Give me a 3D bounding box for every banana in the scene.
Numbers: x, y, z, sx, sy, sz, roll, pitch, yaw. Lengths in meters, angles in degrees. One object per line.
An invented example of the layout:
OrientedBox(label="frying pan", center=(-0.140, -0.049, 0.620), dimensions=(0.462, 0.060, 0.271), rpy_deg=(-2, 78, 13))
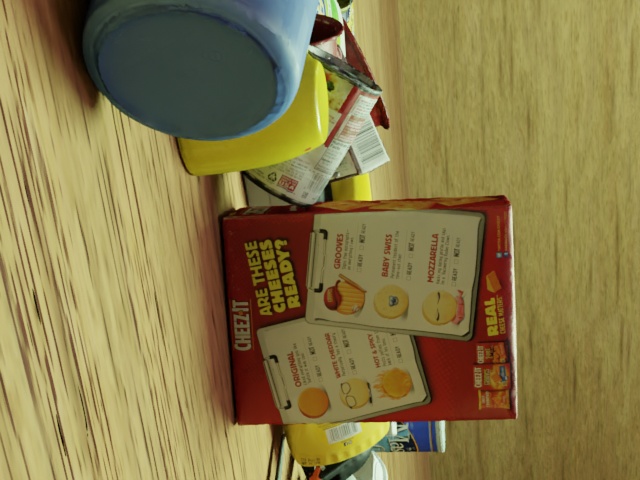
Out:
OrientedBox(label="banana", center=(0.022, -0.068, 1.037), dimensions=(0.069, 0.037, 0.198), rpy_deg=(40, 32, -50))

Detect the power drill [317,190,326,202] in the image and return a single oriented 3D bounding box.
OrientedBox(label="power drill", center=(-0.007, 0.001, 1.058), dimensions=(0.187, 0.057, 0.184), rpy_deg=(43, 42, -76))

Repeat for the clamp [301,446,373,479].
OrientedBox(label="clamp", center=(0.014, 0.180, 1.076), dimensions=(0.171, 0.120, 0.039), rpy_deg=(-53, 134, -41))

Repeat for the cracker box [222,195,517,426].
OrientedBox(label="cracker box", center=(0.041, 0.053, 0.818), dimensions=(0.072, 0.214, 0.164), rpy_deg=(-52, 139, -79))

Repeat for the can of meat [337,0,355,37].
OrientedBox(label="can of meat", center=(0.012, -0.247, 1.249), dimensions=(0.102, 0.057, 0.084), rpy_deg=(-78, 166, -57))

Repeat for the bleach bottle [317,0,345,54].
OrientedBox(label="bleach bottle", center=(-0.031, -0.209, 0.932), dimensions=(0.250, 0.068, 0.102), rpy_deg=(34, 53, -77))

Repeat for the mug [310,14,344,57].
OrientedBox(label="mug", center=(-0.031, -0.134, 0.857), dimensions=(0.117, 0.093, 0.081), rpy_deg=(-131, -146, -55))

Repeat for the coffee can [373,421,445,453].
OrientedBox(label="coffee can", center=(0.072, 0.196, 1.238), dimensions=(0.102, 0.140, 0.103), rpy_deg=(-2, 90, -81))

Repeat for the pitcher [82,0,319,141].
OrientedBox(label="pitcher", center=(-0.058, -0.182, 0.575), dimensions=(0.145, 0.149, 0.242), rpy_deg=(102, -4, -55))

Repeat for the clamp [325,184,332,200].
OrientedBox(label="clamp", center=(0.007, -0.082, 1.189), dimensions=(0.164, 0.036, 0.210), rpy_deg=(-107, 177, -50))

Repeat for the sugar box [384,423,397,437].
OrientedBox(label="sugar box", center=(0.036, 0.129, 1.181), dimensions=(0.048, 0.093, 0.176), rpy_deg=(43, 46, -77))

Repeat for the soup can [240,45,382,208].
OrientedBox(label="soup can", center=(-0.009, -0.083, 0.783), dimensions=(0.102, 0.068, 0.068), rpy_deg=(-59, 180, 16))

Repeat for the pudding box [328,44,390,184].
OrientedBox(label="pudding box", center=(0.002, -0.106, 0.937), dimensions=(0.090, 0.039, 0.113), rpy_deg=(-11, -76, 58))

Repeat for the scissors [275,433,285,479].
OrientedBox(label="scissors", center=(-0.043, 0.236, 0.872), dimensions=(0.096, 0.016, 0.201), rpy_deg=(75, 15, -57))

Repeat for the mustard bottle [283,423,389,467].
OrientedBox(label="mustard bottle", center=(0.002, 0.110, 0.946), dimensions=(0.058, 0.096, 0.191), rpy_deg=(-124, -162, -55))

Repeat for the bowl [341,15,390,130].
OrientedBox(label="bowl", center=(0.014, -0.178, 1.130), dimensions=(0.162, 0.055, 0.162), rpy_deg=(62, -1, 1))
